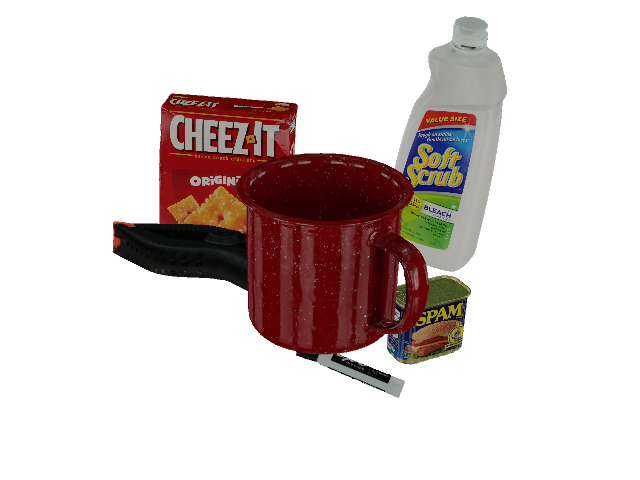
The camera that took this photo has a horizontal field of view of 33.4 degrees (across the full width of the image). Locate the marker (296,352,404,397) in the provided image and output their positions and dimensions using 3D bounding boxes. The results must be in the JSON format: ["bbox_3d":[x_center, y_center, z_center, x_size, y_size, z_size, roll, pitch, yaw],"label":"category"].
[{"bbox_3d":[0.028,0.131,1.107,0.121,0.020,0.020,22,3,7],"label":"marker"}]

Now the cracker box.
[{"bbox_3d":[-0.118,-0.068,1.345,0.164,0.214,0.072,5,22,2],"label":"cracker box"}]

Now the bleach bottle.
[{"bbox_3d":[0.118,-0.094,1.016,0.103,0.251,0.068,22,40,22],"label":"bleach bottle"}]

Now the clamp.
[{"bbox_3d":[-0.074,0.014,0.841,0.210,0.036,0.164,7,13,12],"label":"clamp"}]

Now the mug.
[{"bbox_3d":[0.010,0.011,0.567,0.117,0.081,0.093,23,34,37],"label":"mug"}]

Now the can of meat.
[{"bbox_3d":[0.133,0.099,1.331,0.101,0.084,0.057,-12,30,-26],"label":"can of meat"}]
